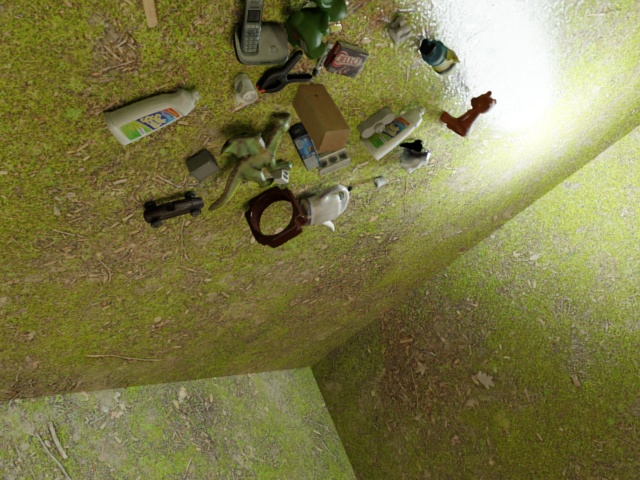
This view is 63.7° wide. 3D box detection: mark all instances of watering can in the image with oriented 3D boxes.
[{"bbox_3d":[0.007,-0.109,2.170,0.225,0.106,0.339,-15,150,-20],"label":"watering can"}]

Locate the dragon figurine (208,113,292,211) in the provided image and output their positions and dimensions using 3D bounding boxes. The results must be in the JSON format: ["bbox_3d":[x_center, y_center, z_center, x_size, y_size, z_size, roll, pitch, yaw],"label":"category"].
[{"bbox_3d":[-0.243,-0.262,1.672,0.411,0.124,0.238,-38,146,-2],"label":"dragon figurine"}]

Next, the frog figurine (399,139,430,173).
[{"bbox_3d":[0.384,-0.325,2.122,0.139,0.124,0.155,-35,146,-28],"label":"frog figurine"}]
